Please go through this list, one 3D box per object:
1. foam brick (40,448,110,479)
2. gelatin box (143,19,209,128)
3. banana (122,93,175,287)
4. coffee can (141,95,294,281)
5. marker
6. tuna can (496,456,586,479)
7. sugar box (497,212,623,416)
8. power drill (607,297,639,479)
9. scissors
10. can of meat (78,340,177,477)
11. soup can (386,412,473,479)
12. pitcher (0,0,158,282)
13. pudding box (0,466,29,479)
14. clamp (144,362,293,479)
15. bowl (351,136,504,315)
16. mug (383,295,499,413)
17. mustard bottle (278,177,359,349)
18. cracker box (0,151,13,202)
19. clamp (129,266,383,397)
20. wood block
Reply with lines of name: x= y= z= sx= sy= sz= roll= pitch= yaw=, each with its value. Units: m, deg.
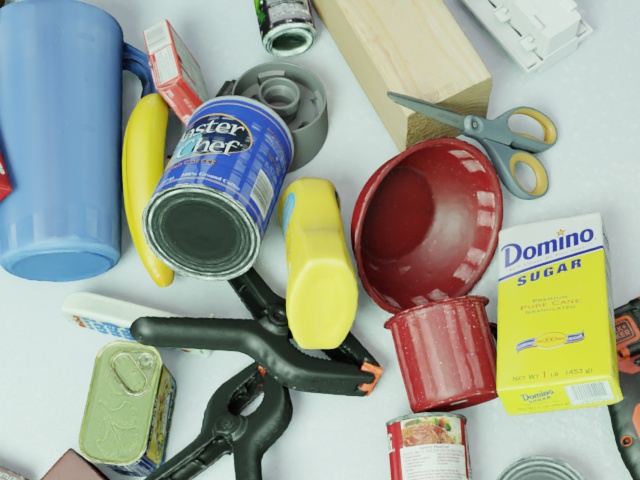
foam brick: x=-0.197 y=0.215 z=0.885 sx=0.053 sy=0.078 sz=0.051 roll=38 pitch=74 yaw=17
gelatin box: x=-0.134 y=-0.154 z=1.015 sx=0.030 sy=0.073 sz=0.089 roll=-25 pitch=52 yaw=8
banana: x=-0.151 y=-0.058 z=0.969 sx=0.037 sy=0.069 sz=0.198 roll=-14 pitch=64 yaw=29
coffee can: x=-0.086 y=-0.047 z=0.936 sx=0.103 sy=0.103 sz=0.140 roll=7 pitch=40 yaw=8
marker: x=-0.116 y=-0.108 z=1.037 sx=0.020 sy=0.020 sz=0.121 roll=30 pitch=74 yaw=15
tuna can: x=0.180 y=0.222 z=0.872 sx=0.086 sy=0.034 sz=0.086 roll=-2 pitch=68 yaw=4
sugar box: x=0.196 y=0.058 z=0.888 sx=0.093 sy=0.048 sz=0.176 roll=-10 pitch=47 yaw=20
power drill: x=0.296 y=0.134 z=0.886 sx=0.184 sy=0.057 sz=0.188 roll=-23 pitch=65 yaw=0
scissors: x=0.142 y=-0.082 z=0.948 sx=0.201 sy=0.016 sz=0.096 roll=-3 pitch=84 yaw=-37
can of meat: x=-0.159 y=0.146 z=0.905 sx=0.057 sy=0.084 sz=0.102 roll=5 pitch=69 yaw=7
soup can: x=0.091 y=0.198 z=0.872 sx=0.068 sy=0.068 sz=0.102 roll=-5 pitch=69 yaw=3
pitcher: x=-0.233 y=-0.089 z=0.990 sx=0.149 sy=0.145 sz=0.243 roll=-11 pitch=71 yaw=13
pudding box: x=-0.315 y=0.226 z=0.911 sx=0.113 sy=0.039 sz=0.090 roll=19 pitch=71 yaw=12
clamp: x=-0.082 y=0.168 z=0.894 sx=0.120 sy=0.039 sz=0.171 roll=2 pitch=42 yaw=19
bowl: x=0.083 y=-0.016 z=0.934 sx=0.162 sy=0.162 sz=0.055 roll=-46 pitch=35 yaw=-13
mug: x=0.117 y=0.099 z=0.905 sx=0.117 sy=0.093 sz=0.081 roll=-1 pitch=69 yaw=-35
mustard bottle: x=-0.006 y=0.001 z=0.931 sx=0.058 sy=0.096 sz=0.191 roll=-1 pitch=34 yaw=-5
cracker box: x=-0.381 y=-0.057 z=0.956 sx=0.214 sy=0.072 sz=0.164 roll=-36 pitch=65 yaw=28
clamp: x=-0.043 y=0.070 z=0.932 sx=0.210 sy=0.036 sz=0.164 roll=23 pitch=37 yaw=-1
wood block: x=0.073 y=-0.194 z=1.017 sx=0.090 sy=0.091 sz=0.206 roll=-26 pitch=68 yaw=-7
